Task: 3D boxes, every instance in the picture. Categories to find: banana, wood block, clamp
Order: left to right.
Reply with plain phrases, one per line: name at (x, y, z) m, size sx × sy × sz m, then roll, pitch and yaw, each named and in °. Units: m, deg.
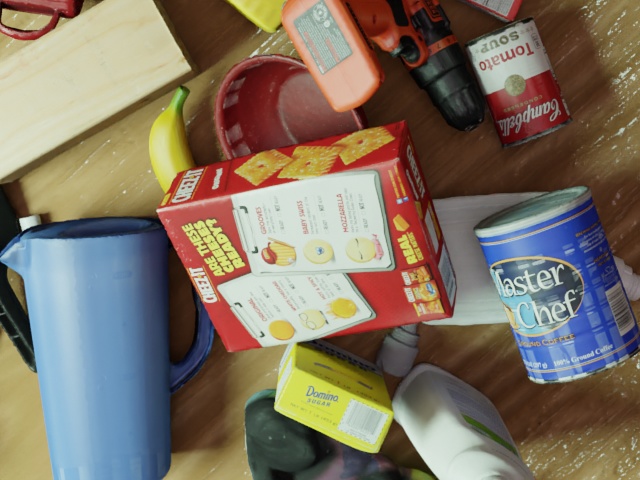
clamp at (-0.324, 0.026, 0.960) m, size 0.036 × 0.164 × 0.210 m, roll -5°, pitch 89°, yaw 41°
wood block at (-0.221, -0.138, 0.953) m, size 0.206 × 0.091 × 0.090 m, roll -29°, pitch 96°, yaw 2°
banana at (-0.102, -0.041, 0.983) m, size 0.070 × 0.037 × 0.198 m, roll -26°, pitch 104°, yaw 26°

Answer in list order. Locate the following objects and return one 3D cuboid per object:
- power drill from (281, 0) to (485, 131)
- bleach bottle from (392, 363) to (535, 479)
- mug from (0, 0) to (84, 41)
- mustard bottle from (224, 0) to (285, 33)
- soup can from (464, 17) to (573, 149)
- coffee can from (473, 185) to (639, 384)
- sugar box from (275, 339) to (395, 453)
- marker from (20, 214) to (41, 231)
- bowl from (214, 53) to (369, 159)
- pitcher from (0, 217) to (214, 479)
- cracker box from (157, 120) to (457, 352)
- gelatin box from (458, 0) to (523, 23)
power drill at (0.059, -0.162, 0.909) m, size 0.057 × 0.187 × 0.184 m, roll -33°, pitch 87°, yaw 33°
bleach bottle at (0.121, 0.176, 0.906) m, size 0.102 × 0.251 × 0.068 m, roll 29°, pitch 95°, yaw -3°
mug at (-0.252, -0.231, 0.941) m, size 0.081 × 0.093 × 0.117 m, roll 8°, pitch 72°, yaw -6°
mustard bottle at (-0.022, -0.288, 0.955) m, size 0.096 × 0.058 × 0.191 m, roll 37°, pitch 94°, yaw -2°
soup can at (0.179, -0.142, 0.966) m, size 0.068 × 0.068 × 0.102 m, roll -22°, pitch 95°, yaw 2°
coffee can at (0.202, 0.037, 0.905) m, size 0.103 × 0.103 × 0.140 m, roll -21°, pitch 96°, yaw 2°
sugar box at (0.011, 0.128, 0.939) m, size 0.093 × 0.176 × 0.048 m, roll 25°, pitch 97°, yaw -4°
marker at (-0.259, 0.036, 1.007) m, size 0.020 × 0.020 × 0.121 m, roll -13°, pitch 96°, yaw 1°
bowl at (-0.014, -0.100, 0.953) m, size 0.162 × 0.055 × 0.162 m, roll 19°, pitch 130°, yaw 25°
pitcher at (-0.185, 0.100, 0.966) m, size 0.149 × 0.144 × 0.243 m, roll 2°, pitch 101°, yaw 25°
cracker box at (-0.006, 0.001, 0.913) m, size 0.214 × 0.072 × 0.164 m, roll -11°, pitch 122°, yaw 20°
gelatin box at (0.150, -0.250, 0.974) m, size 0.089 × 0.030 × 0.073 m, roll 23°, pitch 97°, yaw -3°
